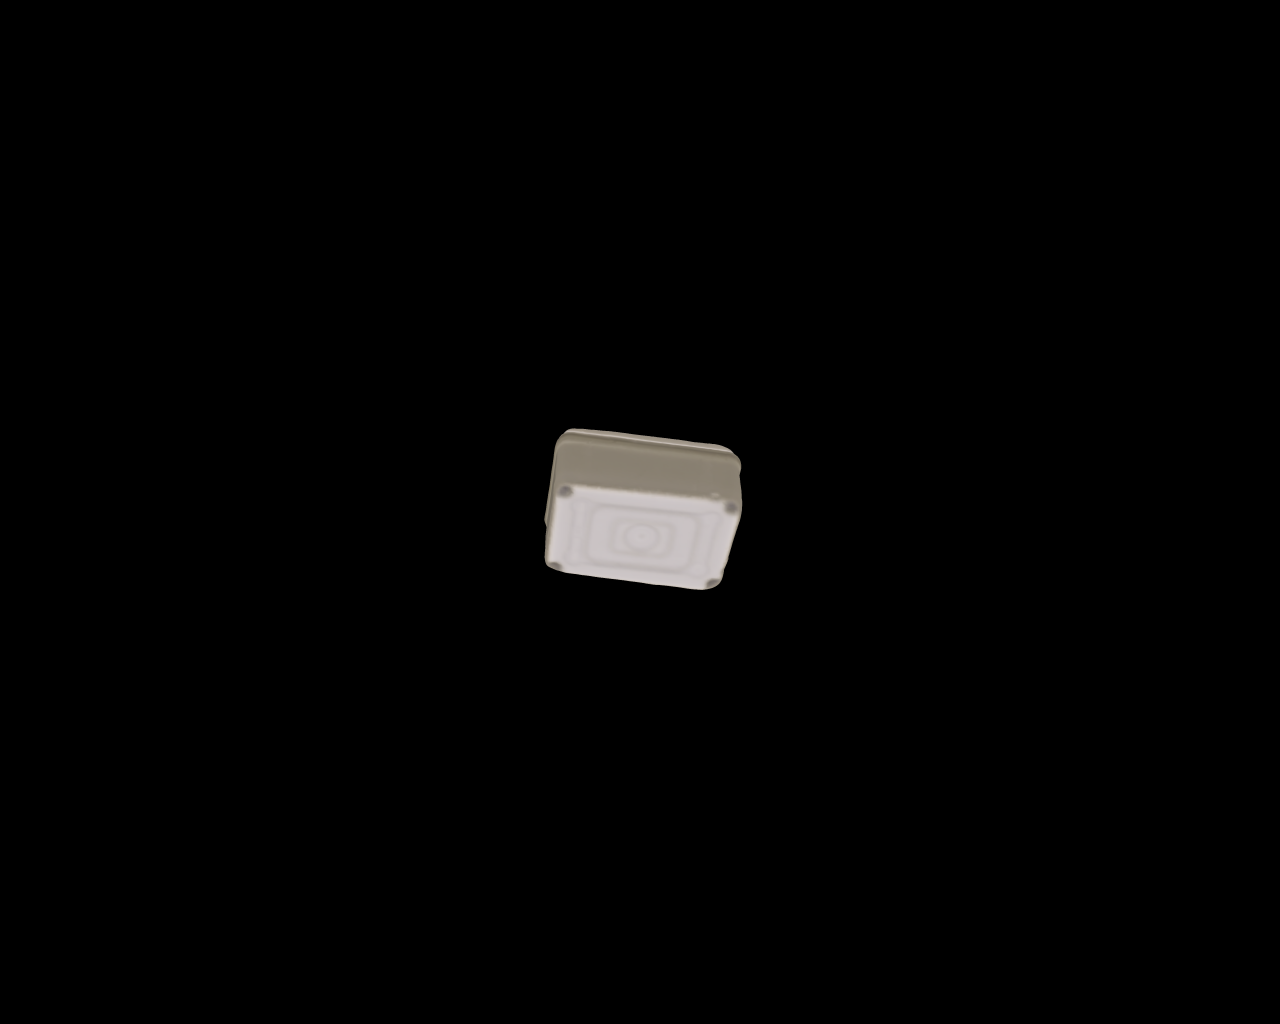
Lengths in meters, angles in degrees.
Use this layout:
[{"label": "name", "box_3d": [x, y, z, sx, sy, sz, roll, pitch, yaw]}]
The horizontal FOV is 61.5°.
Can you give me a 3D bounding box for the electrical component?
[{"label": "electrical component", "box_3d": [0.001, -0.003, 0.650, 0.113, 0.078, 0.057, 7, 40, -6]}]
